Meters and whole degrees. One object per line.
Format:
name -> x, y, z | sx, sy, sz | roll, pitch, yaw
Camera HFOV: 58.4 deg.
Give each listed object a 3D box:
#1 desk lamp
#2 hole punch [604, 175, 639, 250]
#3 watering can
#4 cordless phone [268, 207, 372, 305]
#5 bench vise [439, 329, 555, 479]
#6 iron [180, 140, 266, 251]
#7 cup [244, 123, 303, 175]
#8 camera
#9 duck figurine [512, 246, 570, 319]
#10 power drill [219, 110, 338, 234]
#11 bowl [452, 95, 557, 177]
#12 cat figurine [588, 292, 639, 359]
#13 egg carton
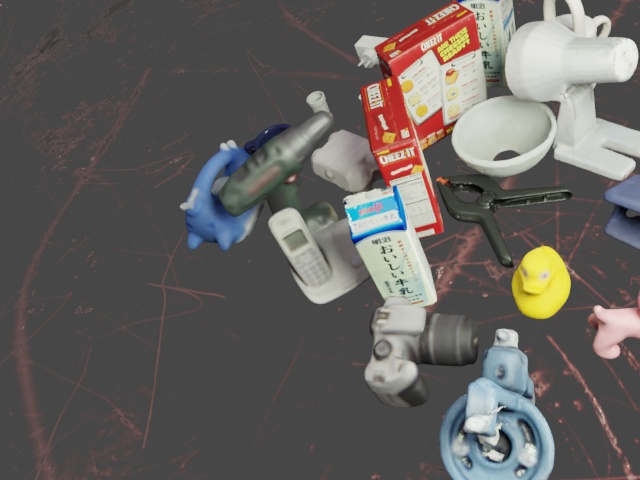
desk lamp -> 0.399, -0.225, 0.877 | 0.118, 0.214, 0.202 | -45, 48, -14
hole punch -> 0.457, -0.048, 0.788 | 0.101, 0.091, 0.108 | -45, 48, -14
watering can -> 0.412, -0.337, 0.977 | 0.173, 0.195, 0.100 | -43, 47, -12
cordless phone -> 0.008, 0.003, 0.895 | 0.147, 0.186, 0.094 | -32, 46, -2
bench vise -> 0.183, 0.185, 0.637 | 0.121, 0.220, 0.207 | -15, 48, 14
iron -> -0.185, -0.108, 1.110 | 0.118, 0.142, 0.258 | 2, 54, 27
cup -> -0.086, -0.168, 1.144 | 0.117, 0.095, 0.092 | -4, 52, 23
camera -> 0.139, 0.144, 0.775 | 0.136, 0.101, 0.143 | -2, 53, 25
duck figurine -> 0.302, 0.045, 0.789 | 0.077, 0.086, 0.105 | 7, 57, 30
power drill -> -0.048, -0.091, 0.984 | 0.229, 0.209, 0.075 | -32, 46, -2
bowl -> 0.310, -0.162, 0.964 | 0.167, 0.075, 0.167 | -13, 49, 16
cat figurine -> 0.393, 0.085, 0.690 | 0.127, 0.118, 0.067 | -11, 49, 17
egg carton -> 0.055, -0.145, 1.076 | 0.149, 0.070, 0.107 | 30, 70, 40
